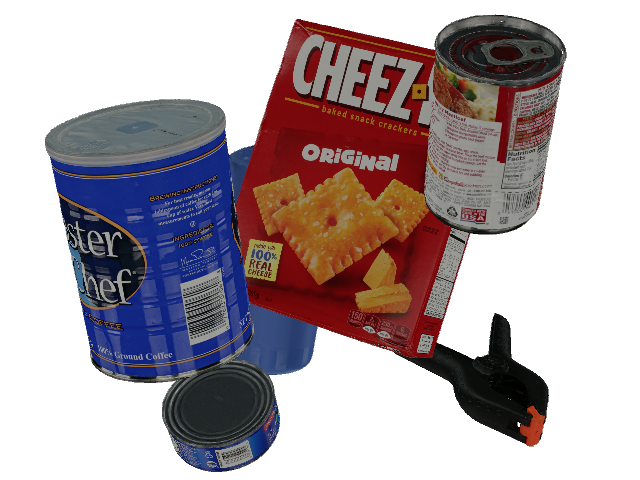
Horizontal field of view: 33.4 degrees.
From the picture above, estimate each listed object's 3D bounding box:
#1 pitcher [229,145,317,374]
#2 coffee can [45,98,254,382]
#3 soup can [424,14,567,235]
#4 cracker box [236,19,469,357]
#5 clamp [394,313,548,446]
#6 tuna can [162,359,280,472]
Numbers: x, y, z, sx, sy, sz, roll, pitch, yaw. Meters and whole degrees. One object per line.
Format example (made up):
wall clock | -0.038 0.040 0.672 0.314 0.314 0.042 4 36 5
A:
pitcher | -0.040 0.023 1.178 0.144 0.243 0.149 0 19 -21
coffee can | -0.098 -0.002 0.632 0.103 0.140 0.103 -5 23 2
soup can | 0.093 -0.062 0.585 0.068 0.102 0.068 0 40 0
cracker box | 0.030 -0.039 0.784 0.164 0.214 0.072 17 0 21
clamp | 0.151 0.114 0.929 0.120 0.039 0.172 -16 36 -25
tuna can | -0.074 0.132 0.804 0.086 0.034 0.086 -6 40 5
